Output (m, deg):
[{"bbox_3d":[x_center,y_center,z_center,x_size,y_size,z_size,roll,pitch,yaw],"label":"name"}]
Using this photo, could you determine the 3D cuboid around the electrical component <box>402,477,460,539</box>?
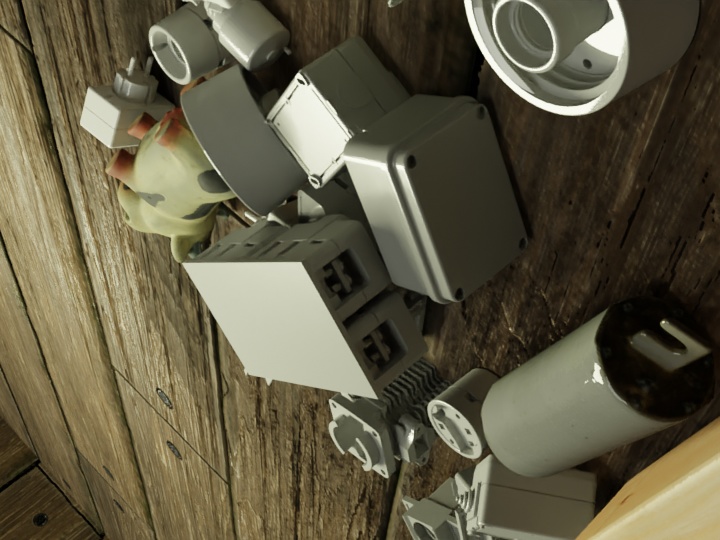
[{"bbox_3d":[0.096,0.254,0.975,0.079,0.063,0.121,11,132,53],"label":"electrical component"}]

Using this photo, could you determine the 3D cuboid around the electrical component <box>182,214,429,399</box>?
[{"bbox_3d":[-0.041,0.023,0.771,0.186,0.060,0.105,0,123,58],"label":"electrical component"}]

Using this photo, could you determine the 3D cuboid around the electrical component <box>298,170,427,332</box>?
[{"bbox_3d":[0.000,0.000,0.819,0.089,0.062,0.150,39,151,25],"label":"electrical component"}]

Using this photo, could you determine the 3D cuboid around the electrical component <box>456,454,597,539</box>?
[{"bbox_3d":[0.119,0.167,0.790,0.096,0.061,0.061,10,161,0],"label":"electrical component"}]

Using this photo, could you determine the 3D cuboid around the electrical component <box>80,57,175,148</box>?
[{"bbox_3d":[-0.202,-0.155,0.958,0.047,0.066,0.076,37,121,28],"label":"electrical component"}]

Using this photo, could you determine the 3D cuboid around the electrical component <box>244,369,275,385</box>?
[{"bbox_3d":[-0.063,0.052,0.977,0.121,0.079,0.063,121,131,-62],"label":"electrical component"}]

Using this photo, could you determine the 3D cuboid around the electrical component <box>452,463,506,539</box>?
[{"bbox_3d":[0.116,0.218,0.880,0.063,0.079,0.121,46,154,55],"label":"electrical component"}]

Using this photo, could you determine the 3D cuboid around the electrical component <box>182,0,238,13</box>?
[{"bbox_3d":[-0.127,-0.225,0.742,0.121,0.078,0.063,28,166,40],"label":"electrical component"}]

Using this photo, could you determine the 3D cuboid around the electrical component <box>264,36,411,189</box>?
[{"bbox_3d":[-0.015,-0.103,0.717,0.061,0.061,0.096,52,154,-1],"label":"electrical component"}]

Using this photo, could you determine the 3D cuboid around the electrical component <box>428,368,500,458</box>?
[{"bbox_3d":[0.088,0.109,0.828,0.055,0.047,0.055,38,150,27],"label":"electrical component"}]

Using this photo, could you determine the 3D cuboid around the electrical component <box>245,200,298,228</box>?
[{"bbox_3d":[-0.068,-0.021,0.881,0.076,0.047,0.083,33,126,23],"label":"electrical component"}]

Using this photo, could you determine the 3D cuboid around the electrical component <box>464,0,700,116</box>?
[{"bbox_3d":[0.097,-0.125,0.512,0.108,0.060,0.108,38,150,27],"label":"electrical component"}]

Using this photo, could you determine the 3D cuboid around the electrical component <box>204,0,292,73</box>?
[{"bbox_3d":[-0.085,-0.175,0.763,0.078,0.040,0.040,47,153,12],"label":"electrical component"}]

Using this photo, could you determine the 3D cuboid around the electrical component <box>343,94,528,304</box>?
[{"bbox_3d":[0.049,-0.045,0.668,0.057,0.078,0.113,18,138,51],"label":"electrical component"}]

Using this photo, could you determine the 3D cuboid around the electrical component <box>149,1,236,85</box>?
[{"bbox_3d":[-0.128,-0.175,0.825,0.055,0.047,0.055,38,150,27],"label":"electrical component"}]

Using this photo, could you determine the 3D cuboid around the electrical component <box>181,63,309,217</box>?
[{"bbox_3d":[-0.075,-0.100,0.788,0.108,0.060,0.108,56,-171,-13],"label":"electrical component"}]
